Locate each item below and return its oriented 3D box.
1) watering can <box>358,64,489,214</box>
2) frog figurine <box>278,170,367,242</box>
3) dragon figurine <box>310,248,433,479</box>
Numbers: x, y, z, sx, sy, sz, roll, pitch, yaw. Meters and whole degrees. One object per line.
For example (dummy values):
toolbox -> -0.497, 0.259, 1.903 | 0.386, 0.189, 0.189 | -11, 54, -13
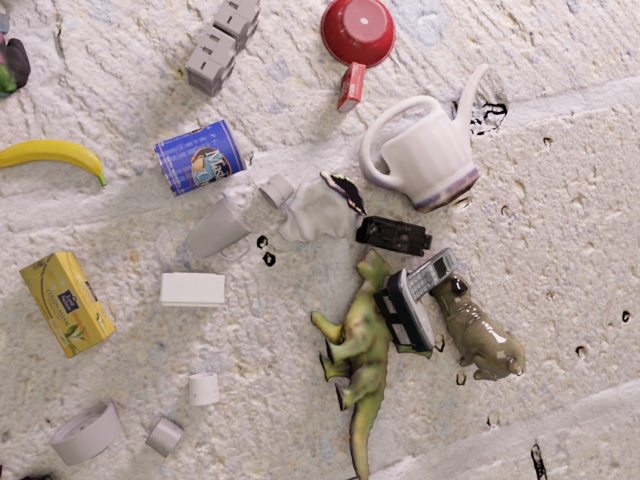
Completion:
watering can -> 0.245, -0.196, 1.030 | 0.349, 0.104, 0.224 | -32, 94, -10
frog figurine -> 0.003, -0.050, 0.994 | 0.136, 0.125, 0.157 | 39, 118, -16
dragon figurine -> 0.121, 0.222, 0.990 | 0.244, 0.122, 0.410 | -15, 91, -19
